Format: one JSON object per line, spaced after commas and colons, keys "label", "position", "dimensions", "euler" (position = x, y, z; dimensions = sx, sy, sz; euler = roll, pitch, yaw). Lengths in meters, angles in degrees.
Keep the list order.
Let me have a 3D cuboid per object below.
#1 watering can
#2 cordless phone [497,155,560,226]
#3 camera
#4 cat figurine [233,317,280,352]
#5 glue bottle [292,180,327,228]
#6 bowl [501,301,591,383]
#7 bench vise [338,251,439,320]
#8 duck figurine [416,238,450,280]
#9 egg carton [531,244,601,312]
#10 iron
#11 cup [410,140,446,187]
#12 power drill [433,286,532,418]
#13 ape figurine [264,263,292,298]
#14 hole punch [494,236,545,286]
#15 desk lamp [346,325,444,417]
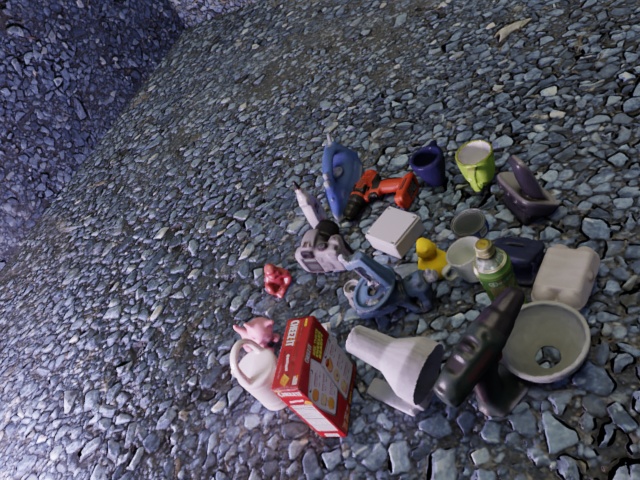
{"label": "watering can", "position": [-0.128, 0.288, 1.270], "dimensions": [0.172, 0.195, 0.101], "euler": [-24, 41, 15]}
{"label": "cordless phone", "position": [0.451, -0.139, 1.285], "dimensions": [0.094, 0.186, 0.147], "euler": [-34, 39, 3]}
{"label": "camera", "position": [0.014, 0.005, 1.526], "dimensions": [0.142, 0.101, 0.137], "euler": [-4, 49, 33]}
{"label": "cat figurine", "position": [-0.159, 0.228, 1.414], "dimensions": [0.127, 0.118, 0.067], "euler": [0, 51, 36]}
{"label": "glue bottle", "position": [-0.034, -0.104, 1.613], "dimensions": [0.037, 0.174, 0.078], "euler": [-19, 42, 20]}
{"label": "bowl", "position": [0.416, 0.199, 1.060], "dimensions": [0.167, 0.075, 0.167], "euler": [-20, 42, 19]}
{"label": "bench vise", "position": [0.145, 0.079, 1.261], "dimensions": [0.207, 0.220, 0.121], "euler": [-29, 40, 9]}
{"label": "duck figurine", "position": [0.255, 0.037, 1.331], "dimensions": [0.077, 0.086, 0.104], "euler": [-30, 39, 8]}
{"label": "egg carton", "position": [0.488, 0.076, 1.135], "dimensions": [0.107, 0.070, 0.150], "euler": [6, 55, 40]}
{"label": "iron", "position": [0.044, -0.188, 1.665], "dimensions": [0.118, 0.142, 0.258], "euler": [-16, 43, 23]}
{"label": "cup", "position": [0.300, -0.199, 1.528], "dimensions": [0.091, 0.095, 0.118], "euler": [-1, 50, 35]}
{"label": "power drill", "position": [0.304, 0.217, 1.017], "dimensions": [0.230, 0.209, 0.075], "euler": [-46, 40, -12]}
{"label": "ape figurine", "position": [-0.120, 0.099, 1.536], "dimensions": [0.078, 0.092, 0.076], "euler": [-31, 39, 7]}
{"label": "hole punch", "position": [0.413, 0.030, 1.218], "dimensions": [0.108, 0.091, 0.101], "euler": [9, 57, 41]}
{"label": "desk lamp", "position": [0.149, 0.249, 1.093], "dimensions": [0.202, 0.214, 0.118], "euler": [12, 59, 43]}
